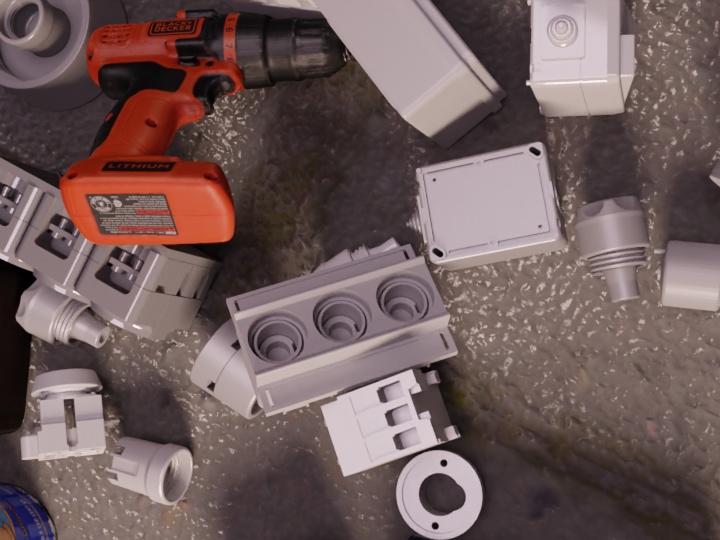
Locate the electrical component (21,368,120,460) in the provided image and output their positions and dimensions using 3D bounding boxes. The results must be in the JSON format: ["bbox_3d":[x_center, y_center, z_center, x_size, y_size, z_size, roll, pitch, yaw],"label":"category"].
[{"bbox_3d":[-0.203,0.100,0.748,0.066,0.048,0.055,-4,74,-18],"label":"electrical component"}]

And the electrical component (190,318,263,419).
[{"bbox_3d":[-0.077,0.066,0.715,0.047,0.055,0.055,36,95,13],"label":"electrical component"}]

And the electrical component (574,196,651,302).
[{"bbox_3d":[0.157,-0.012,0.661,0.043,0.043,0.062,-12,83,15],"label":"electrical component"}]

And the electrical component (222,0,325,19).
[{"bbox_3d":[-0.051,-0.202,0.733,0.089,0.056,0.050,11,87,18],"label":"electrical component"}]

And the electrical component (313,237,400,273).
[{"bbox_3d":[0.000,0.000,0.710,0.061,0.035,0.035,-34,76,8],"label":"electrical component"}]

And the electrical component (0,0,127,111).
[{"bbox_3d":[-0.231,-0.175,0.780,0.108,0.060,0.108,-2,84,16],"label":"electrical component"}]

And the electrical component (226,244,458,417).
[{"bbox_3d":[-0.012,0.041,0.667,0.121,0.063,0.078,-17,64,-12],"label":"electrical component"}]

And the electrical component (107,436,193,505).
[{"bbox_3d":[-0.144,0.135,0.735,0.046,0.040,0.040,10,87,23],"label":"electrical component"}]

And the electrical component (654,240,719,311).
[{"bbox_3d":[0.215,0.005,0.644,0.078,0.040,0.040,6,86,17],"label":"electrical component"}]

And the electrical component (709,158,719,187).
[{"bbox_3d":[0.250,-0.040,0.607,0.108,0.108,0.060,37,101,16],"label":"electrical component"}]

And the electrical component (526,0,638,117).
[{"bbox_3d":[0.136,-0.134,0.652,0.061,0.096,0.061,0,84,16],"label":"electrical component"}]

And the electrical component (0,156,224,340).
[{"bbox_3d":[-0.185,-0.014,0.735,0.150,0.089,0.061,27,92,17],"label":"electrical component"}]

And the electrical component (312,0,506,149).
[{"bbox_3d":[0.032,-0.140,0.677,0.056,0.109,0.108,-39,76,12],"label":"electrical component"}]

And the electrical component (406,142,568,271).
[{"bbox_3d":[0.078,-0.036,0.677,0.096,0.061,0.061,-11,81,15],"label":"electrical component"}]

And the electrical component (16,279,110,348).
[{"bbox_3d":[-0.207,0.034,0.761,0.062,0.043,0.043,26,92,13],"label":"electrical component"}]
